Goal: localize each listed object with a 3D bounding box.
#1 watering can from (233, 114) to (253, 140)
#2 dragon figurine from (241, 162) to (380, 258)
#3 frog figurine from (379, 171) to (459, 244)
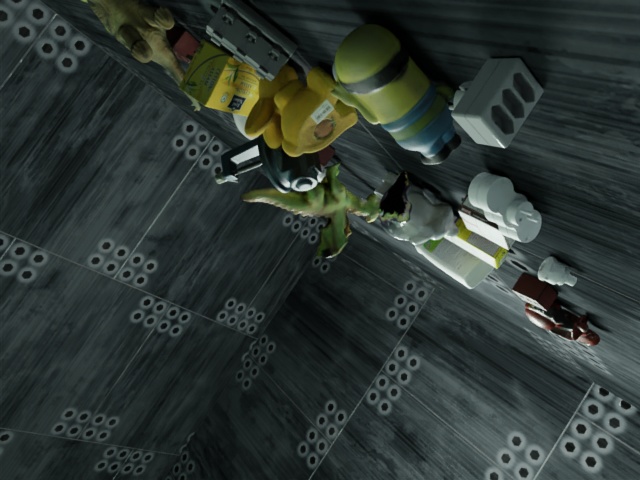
[{"bbox_3d":[-0.105,-0.255,1.232,0.227,0.104,0.342,33,175,36],"label":"watering can"},{"bbox_3d":[0.004,-0.069,1.370,0.122,0.414,0.242,-8,101,63],"label":"dragon figurine"},{"bbox_3d":[0.205,-0.050,1.072,0.158,0.121,0.141,26,-145,-32],"label":"frog figurine"}]
